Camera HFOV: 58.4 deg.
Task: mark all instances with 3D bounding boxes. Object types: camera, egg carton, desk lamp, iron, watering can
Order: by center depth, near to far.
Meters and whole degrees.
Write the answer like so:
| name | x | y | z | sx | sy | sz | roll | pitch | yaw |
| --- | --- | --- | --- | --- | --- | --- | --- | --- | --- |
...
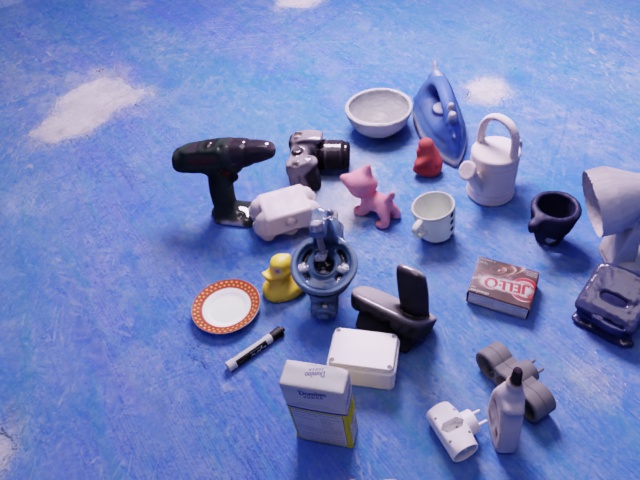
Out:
| name | x | y | z | sx | sy | sz | roll | pitch | yaw |
| --- | --- | --- | --- | --- | --- | --- | --- | --- | --- |
| desk lamp | 0.560 | -0.041 | 1.016 | 0.203 | 0.214 | 0.118 | -3 | 46 | 5 |
| watering can | 0.357 | -0.167 | 1.177 | 0.100 | 0.194 | 0.173 | 18 | 51 | 23 |
| egg carton | -0.073 | -0.057 | 1.211 | 0.150 | 0.069 | 0.107 | -17 | 46 | -9 |
| camera | -0.002 | -0.193 | 1.313 | 0.136 | 0.101 | 0.143 | 1 | 46 | 8 |
| iron | 0.295 | -0.306 | 1.358 | 0.118 | 0.142 | 0.258 | -8 | 45 | -1 |

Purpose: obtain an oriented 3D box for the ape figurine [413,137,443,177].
| name | x | y | z | sx | sy | sz | roll | pitch | yaw |
| --- | --- | --- | --- | --- | --- | --- | --- | --- | --- |
| ape figurine | 0.239 | -0.191 | 1.287 | 0.078 | 0.092 | 0.076 | -36 | 52 | -25 |

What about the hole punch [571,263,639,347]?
| name | x | y | z | sx | sy | sz | roll | pitch | yaw |
| --- | --- | --- | --- | --- | --- | --- | --- | --- | --- |
| hole punch | 0.496 | 0.108 | 0.964 | 0.108 | 0.091 | 0.101 | 30 | 56 | 31 |

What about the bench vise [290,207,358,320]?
| name | x | y | z | sx | sy | sz | roll | pitch | yaw |
| --- | --- | --- | --- | --- | --- | --- | --- | --- | --- |
| bench vise | -0.002 | 0.006 | 1.035 | 0.121 | 0.220 | 0.207 | -12 | 46 | -5 |

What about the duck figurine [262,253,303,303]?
| name | x | y | z | sx | sy | sz | roll | pitch | yaw |
| --- | --- | --- | --- | --- | --- | --- | --- | --- | --- |
| duck figurine | -0.066 | 0.060 | 1.084 | 0.105 | 0.086 | 0.077 | -29 | 49 | -20 |

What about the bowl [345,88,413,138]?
| name | x | y | z | sx | sy | sz | roll | pitch | yaw |
| --- | --- | --- | --- | --- | --- | --- | --- | --- | --- |
| bowl | 0.146 | -0.303 | 1.421 | 0.167 | 0.075 | 0.167 | -3 | 46 | 4 |

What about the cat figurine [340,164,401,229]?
| name | x | y | z | sx | sy | sz | roll | pitch | yaw |
| --- | --- | --- | --- | --- | --- | --- | --- | --- | --- |
| cat figurine | 0.106 | -0.101 | 1.198 | 0.127 | 0.118 | 0.067 | 29 | 56 | 30 |

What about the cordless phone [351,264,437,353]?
| name | x | y | z | sx | sy | sz | roll | pitch | yaw |
| --- | --- | --- | --- | --- | --- | --- | --- | --- | --- |
| cordless phone | 0.122 | 0.089 | 0.963 | 0.147 | 0.185 | 0.094 | 21 | 52 | 25 |

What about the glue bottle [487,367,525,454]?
| name | x | y | z | sx | sy | sz | roll | pitch | yaw |
| --- | --- | --- | --- | --- | --- | --- | --- | --- | --- |
| glue bottle | 0.269 | 0.232 | 0.813 | 0.037 | 0.173 | 0.078 | -3 | 46 | 5 |

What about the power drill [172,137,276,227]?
| name | x | y | z | sx | sy | sz | roll | pitch | yaw |
| --- | --- | --- | --- | --- | --- | --- | --- | --- | --- |
| power drill | -0.187 | -0.128 | 1.196 | 0.229 | 0.209 | 0.075 | 6 | 47 | 13 |

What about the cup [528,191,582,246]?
| name | x | y | z | sx | sy | sz | roll | pitch | yaw |
| --- | --- | --- | --- | --- | --- | --- | --- | --- | --- |
| cup | 0.437 | -0.027 | 1.101 | 0.118 | 0.095 | 0.091 | -32 | 50 | -22 |
